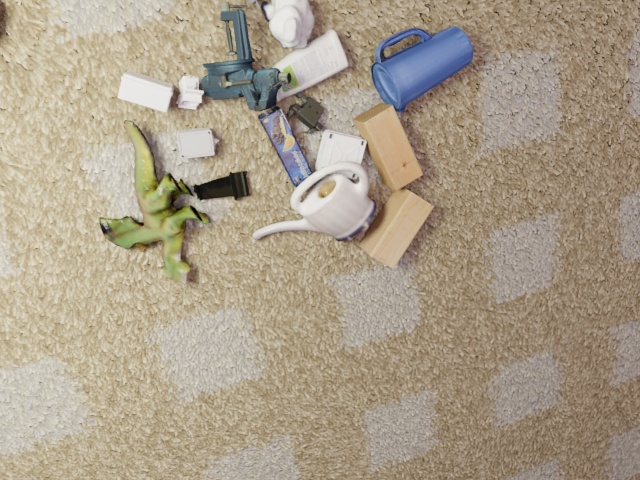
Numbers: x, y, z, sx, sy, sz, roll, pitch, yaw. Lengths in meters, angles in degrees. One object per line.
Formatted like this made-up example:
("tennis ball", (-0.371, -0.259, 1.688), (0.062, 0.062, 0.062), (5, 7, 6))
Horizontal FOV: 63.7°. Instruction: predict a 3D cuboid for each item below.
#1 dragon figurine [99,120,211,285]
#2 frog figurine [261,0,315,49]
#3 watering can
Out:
("dragon figurine", (-0.423, -0.064, 1.246), (0.242, 0.124, 0.405), (-31, 112, 4))
("frog figurine", (-0.063, -0.504, 1.171), (0.123, 0.161, 0.135), (-13, 111, -12))
("watering can", (0.004, -0.068, 1.360), (0.343, 0.106, 0.221), (-38, 126, 22))
